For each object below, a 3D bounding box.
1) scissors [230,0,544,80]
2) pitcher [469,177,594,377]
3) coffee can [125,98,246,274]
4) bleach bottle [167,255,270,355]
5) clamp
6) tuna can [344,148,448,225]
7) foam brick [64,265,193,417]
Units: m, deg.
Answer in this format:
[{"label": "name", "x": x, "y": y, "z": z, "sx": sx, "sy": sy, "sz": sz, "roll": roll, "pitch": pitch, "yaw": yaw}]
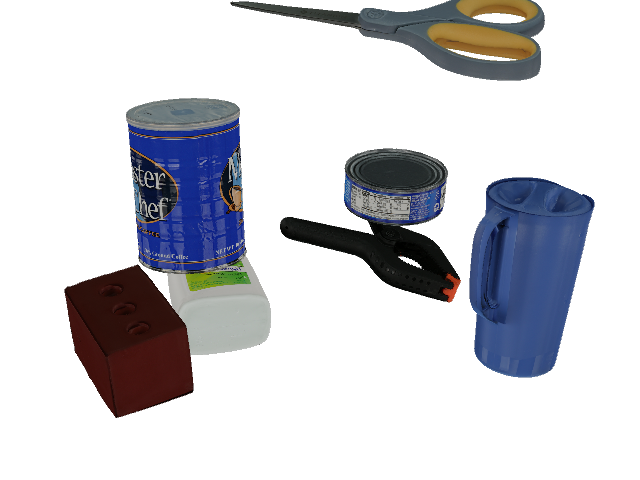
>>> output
[{"label": "scissors", "x": 0.051, "y": -0.142, "z": 0.668, "sx": 0.202, "sy": 0.016, "sz": 0.096, "roll": 23, "pitch": 45, "yaw": 27}, {"label": "pitcher", "x": 0.256, "y": 0.051, "z": 1.363, "sx": 0.149, "sy": 0.243, "sz": 0.145, "roll": 5, "pitch": 23, "yaw": 2}, {"label": "coffee can", "x": -0.123, "y": -0.052, "z": 0.987, "sx": 0.103, "sy": 0.140, "sz": 0.103, "roll": -1, "pitch": 20, "yaw": 0}, {"label": "bleach bottle", "x": -0.130, "y": 0.034, "z": 1.178, "sx": 0.102, "sy": 0.068, "sz": 0.251, "roll": -5, "pitch": 26, "yaw": -16}, {"label": "clamp", "x": 0.066, "y": 0.007, "z": 1.241, "sx": 0.164, "sy": 0.036, "sz": 0.210, "roll": -25, "pitch": 53, "yaw": -41}, {"label": "tuna can", "x": 0.062, "y": -0.045, "z": 0.891, "sx": 0.086, "sy": 0.034, "sz": 0.086, "roll": 2, "pitch": 28, "yaw": -1}, {"label": "foam brick", "x": -0.119, "y": 0.062, "z": 0.662, "sx": 0.052, "sy": 0.051, "sz": 0.078, "roll": -18, "pitch": 37, "yaw": -26}]
